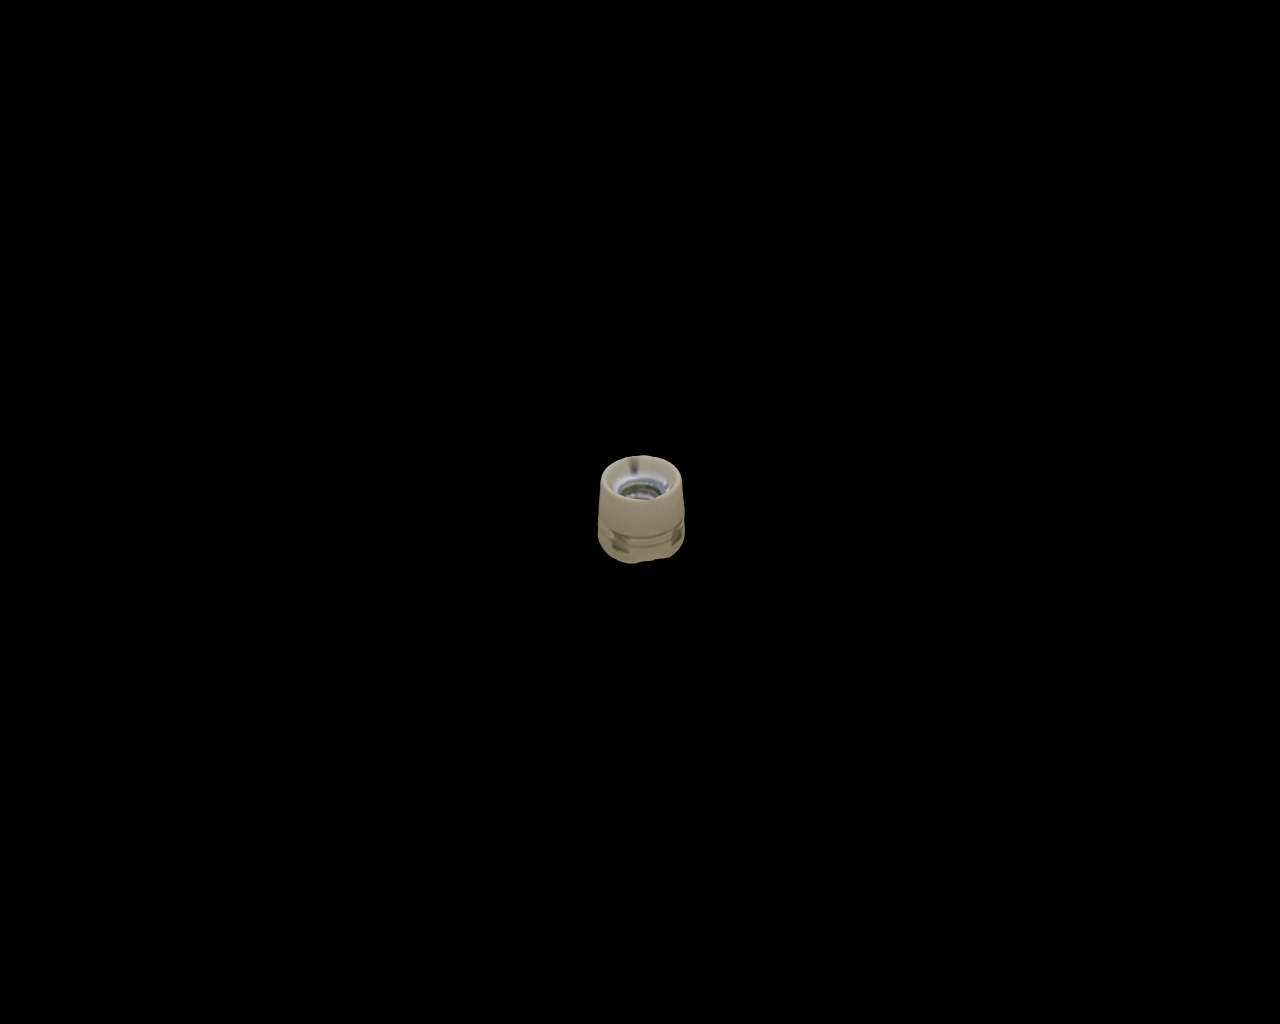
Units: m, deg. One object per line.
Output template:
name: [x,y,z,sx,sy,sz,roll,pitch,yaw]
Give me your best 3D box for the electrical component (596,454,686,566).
electrical component: [0.001,-0.003,0.650,0.055,0.047,0.055,0,37,0]
